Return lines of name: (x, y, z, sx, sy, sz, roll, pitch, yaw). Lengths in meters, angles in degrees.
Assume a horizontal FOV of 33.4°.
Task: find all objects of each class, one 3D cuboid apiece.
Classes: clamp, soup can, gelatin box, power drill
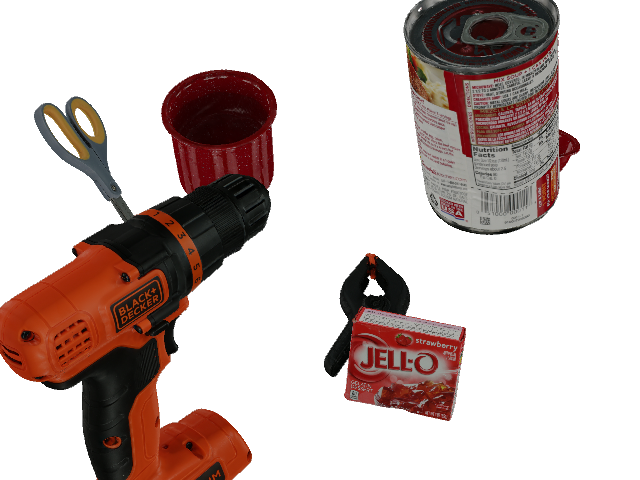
clamp: (0.072, 0.085, 1.186, 0.120, 0.171, 0.039, 7, -42, 2)
soup can: (0.079, -0.060, 0.501, 0.068, 0.068, 0.102, 0, -44, 14)
gelatin box: (0.067, 0.098, 0.851, 0.089, 0.073, 0.030, 10, 23, 12)
power drill: (-0.090, 0.069, 0.622, 0.057, 0.188, 0.184, 22, 42, 38)

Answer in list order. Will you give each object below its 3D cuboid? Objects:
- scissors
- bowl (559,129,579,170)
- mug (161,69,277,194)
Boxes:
scissors: (-0.214, -0.068, 1.093, 0.016, 0.201, 0.096, -27, 27, 28)
bowl: (0.220, -0.099, 1.257, 0.162, 0.055, 0.162, 5, 23, -2)
mug: (-0.077, -0.090, 0.892, 0.093, 0.117, 0.081, 12, -38, 11)
